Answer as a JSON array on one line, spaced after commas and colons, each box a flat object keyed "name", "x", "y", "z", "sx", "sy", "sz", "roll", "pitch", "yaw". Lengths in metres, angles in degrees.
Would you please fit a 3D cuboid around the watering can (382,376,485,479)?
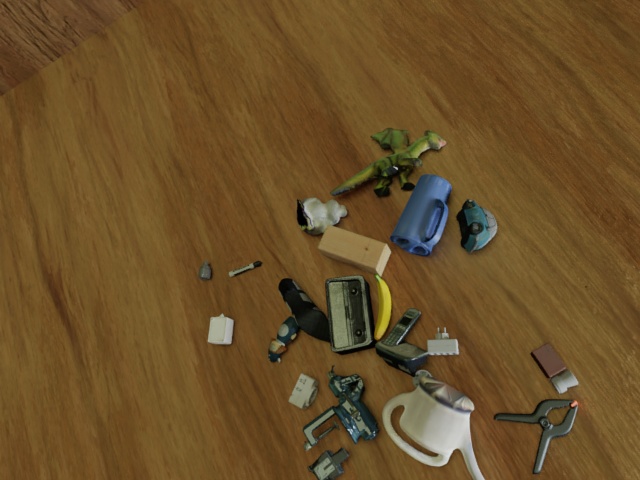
[{"name": "watering can", "x": 0.340, "y": 0.510, "z": 1.375, "sx": 0.350, "sy": 0.104, "sz": 0.223, "roll": 27, "pitch": 98, "yaw": 17}]

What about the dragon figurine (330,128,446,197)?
[{"name": "dragon figurine", "x": 0.226, "y": -0.282, "z": 1.758, "sx": 0.409, "sy": 0.119, "sz": 0.249, "roll": -10, "pitch": 50, "yaw": 12}]

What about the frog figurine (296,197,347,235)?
[{"name": "frog figurine", "x": 0.005, "y": -0.088, "z": 1.747, "sx": 0.160, "sy": 0.120, "sz": 0.140, "roll": -13, "pitch": 51, "yaw": -27}]
